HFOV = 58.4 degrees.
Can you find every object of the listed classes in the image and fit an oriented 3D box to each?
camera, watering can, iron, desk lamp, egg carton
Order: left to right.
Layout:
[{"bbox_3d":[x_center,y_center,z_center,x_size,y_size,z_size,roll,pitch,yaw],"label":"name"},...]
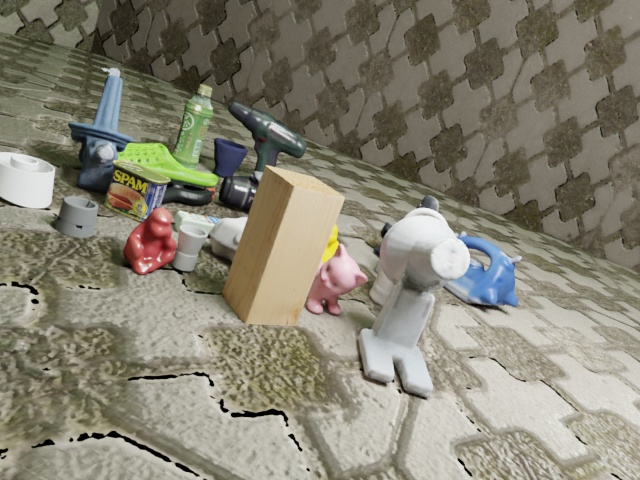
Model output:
[{"bbox_3d":[-0.158,-0.115,1.317,0.137,0.101,0.143,15,16,-19],"label":"camera"},{"bbox_3d":[-0.116,0.012,0.996,0.150,0.069,0.107,28,17,24],"label":"egg carton"},{"bbox_3d":[0.173,0.037,1.049,0.101,0.194,0.172,16,16,-15],"label":"watering can"},{"bbox_3d":[0.141,0.078,0.830,0.118,0.213,0.203,19,15,-7],"label":"desk lamp"},{"bbox_3d":[0.349,0.053,1.326,0.119,0.141,0.257,9,19,-38],"label":"iron"}]

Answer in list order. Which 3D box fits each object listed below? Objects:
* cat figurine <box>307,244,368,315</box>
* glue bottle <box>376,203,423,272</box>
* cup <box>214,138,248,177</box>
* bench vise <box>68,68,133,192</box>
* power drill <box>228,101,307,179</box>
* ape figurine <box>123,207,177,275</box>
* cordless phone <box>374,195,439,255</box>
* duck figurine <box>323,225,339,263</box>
[{"bbox_3d":[0.018,0.056,0.928,0.067,0.118,0.127,10,19,-34],"label":"cat figurine"},{"bbox_3d":[0.182,0.001,1.225,0.078,0.173,0.037,9,19,-36],"label":"glue bottle"},{"bbox_3d":[-0.262,-0.224,1.568,0.117,0.095,0.092,32,19,35],"label":"cup"},{"bbox_3d":[-0.403,-0.212,1.103,0.122,0.220,0.206,4,22,-46],"label":"bench vise"},{"bbox_3d":[-0.161,-0.237,1.530,0.230,0.208,0.075,16,16,-16],"label":"power drill"},{"bbox_3d":[-0.244,-0.003,0.838,0.078,0.092,0.076,11,18,-32],"label":"ape figurine"},{"bbox_3d":[0.213,-0.025,1.335,0.094,0.185,0.147,11,18,-32],"label":"cordless phone"},{"bbox_3d":[0.011,0.004,1.157,0.077,0.086,0.105,30,18,30],"label":"duck figurine"}]
